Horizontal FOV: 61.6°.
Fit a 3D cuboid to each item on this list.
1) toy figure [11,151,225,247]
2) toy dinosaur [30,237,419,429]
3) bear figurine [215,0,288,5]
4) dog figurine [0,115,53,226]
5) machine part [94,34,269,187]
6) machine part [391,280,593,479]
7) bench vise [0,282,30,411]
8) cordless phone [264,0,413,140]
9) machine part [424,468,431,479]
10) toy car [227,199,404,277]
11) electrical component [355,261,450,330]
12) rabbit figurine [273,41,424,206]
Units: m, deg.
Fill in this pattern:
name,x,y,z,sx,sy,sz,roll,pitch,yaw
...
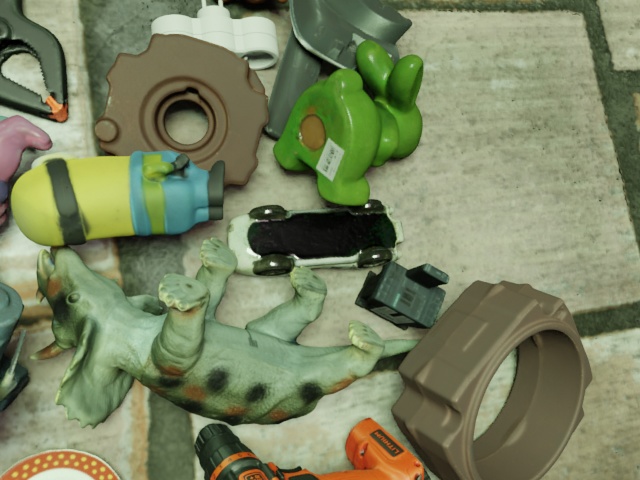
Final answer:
name,x,y,z,sx,sy,sz,roll,pitch,yaw
toy figure,-0.176,-0.039,0.483,0.180,0.089,0.082,-1,110,-12
toy dinosaur,-0.078,0.117,0.520,0.404,0.131,0.192,24,118,-22
bear figurine,-0.134,-0.323,0.602,0.195,0.132,0.120,35,33,-36
dog figurine,-0.349,-0.038,0.464,0.191,0.109,0.219,42,70,-42
machine part,-0.137,-0.122,0.553,0.179,0.056,0.179,-2,100,-11
machine part,0.187,0.160,0.560,0.201,0.087,0.201,-43,122,-18
bench vise,-0.311,0.141,0.387,0.129,0.241,0.223,44,114,-11
cordless phone,0.016,-0.192,0.627,0.146,0.089,0.184,14,100,-40
machine part,0.121,0.325,0.579,0.084,0.039,0.139,-25,86,-23
toy car,-0.001,-0.002,0.596,0.202,0.056,0.073,-4,75,-17
electrical component,0.094,0.060,0.576,0.075,0.119,0.048,29,74,-11
rabbit figurine,0.051,-0.134,0.595,0.170,0.121,0.159,-16,129,-45
